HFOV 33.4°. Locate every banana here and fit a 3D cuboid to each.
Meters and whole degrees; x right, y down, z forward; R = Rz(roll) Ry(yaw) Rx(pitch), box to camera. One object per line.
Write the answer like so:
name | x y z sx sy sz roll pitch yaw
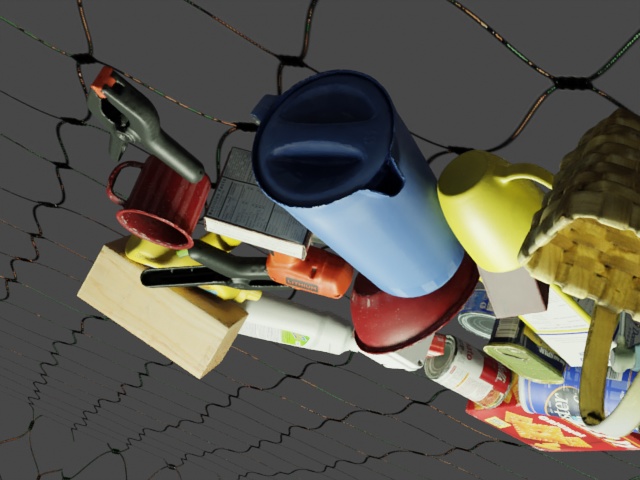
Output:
banana | -0.121 -0.009 1.297 0.037 0.069 0.198 65 156 9

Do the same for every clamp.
clamp | -0.187 -0.116 1.118 0.120 0.039 0.171 14 158 13
clamp | -0.105 0.037 1.340 0.209 0.036 0.165 5 163 -22

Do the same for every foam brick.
foam brick | 0.185 0.028 1.027 0.053 0.051 0.078 -11 119 22

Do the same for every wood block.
wood block | -0.215 0.089 1.475 0.206 0.090 0.090 33 -164 8

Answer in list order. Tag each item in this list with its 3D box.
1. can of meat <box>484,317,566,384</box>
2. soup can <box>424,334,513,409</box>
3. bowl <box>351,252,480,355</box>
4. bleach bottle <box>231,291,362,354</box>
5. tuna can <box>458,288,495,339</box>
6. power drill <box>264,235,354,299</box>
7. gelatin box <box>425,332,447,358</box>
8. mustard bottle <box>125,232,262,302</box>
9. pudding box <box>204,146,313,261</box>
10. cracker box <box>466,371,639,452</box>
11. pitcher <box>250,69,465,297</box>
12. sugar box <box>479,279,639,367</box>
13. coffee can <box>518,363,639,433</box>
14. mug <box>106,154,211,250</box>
can of meat | 0.242 0.105 1.209 0.102 0.084 0.058 33 156 -32
soup can | 0.202 0.179 1.453 0.102 0.068 0.069 29 157 -21
bowl | 0.088 0.045 1.126 0.162 0.162 0.055 -9 127 52
bleach bottle | -0.055 0.118 1.548 0.251 0.068 0.102 15 160 6
tuna can | 0.209 0.091 1.276 0.086 0.033 0.086 18 159 7
power drill | -0.008 0.002 1.224 0.184 0.057 0.187 18 157 16
gelatin box | 0.116 0.137 1.446 0.073 0.030 0.089 18 161 -26
mustard bottle | -0.165 0.036 1.443 0.191 0.058 0.096 27 173 -18
pudding box | -0.055 -0.039 1.116 0.113 0.090 0.039 16 158 7
cracker box | 0.331 0.234 1.464 0.164 0.072 0.214 28 157 -22
pitcher | 0.041 -0.044 0.986 0.145 0.149 0.242 -16 149 19
sugar box | 0.253 0.068 1.127 0.176 0.048 0.094 40 154 -24
coffee can | 0.320 0.166 1.265 0.141 0.102 0.102 7 155 31
mug | -0.185 -0.051 1.218 0.117 0.081 0.093 23 159 -9
